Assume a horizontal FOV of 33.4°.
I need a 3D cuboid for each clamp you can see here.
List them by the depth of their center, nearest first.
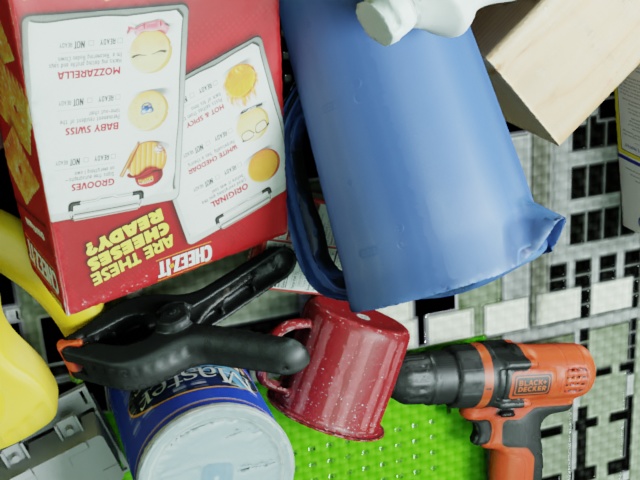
[{"bbox_3d":[-0.085,0.065,0.698,0.171,0.120,0.039,-21,119,-3],"label":"clamp"}]

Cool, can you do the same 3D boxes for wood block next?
[{"bbox_3d":[0.194,-0.178,0.746,0.206,0.091,0.090,-46,116,1],"label":"wood block"}]

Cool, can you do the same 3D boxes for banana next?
[{"bbox_3d":[-0.206,0.021,0.712,0.069,0.037,0.197,-43,116,0],"label":"banana"}]

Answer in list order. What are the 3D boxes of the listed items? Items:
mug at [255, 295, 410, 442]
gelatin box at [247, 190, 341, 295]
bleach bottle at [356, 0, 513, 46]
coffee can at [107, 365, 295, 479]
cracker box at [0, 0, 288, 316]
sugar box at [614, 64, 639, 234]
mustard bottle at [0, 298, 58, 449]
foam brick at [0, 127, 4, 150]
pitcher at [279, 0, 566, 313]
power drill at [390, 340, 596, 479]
[{"bbox_3d":[0.006,0.089,0.779,0.117,0.093,0.081,14,99,-29],"label":"mug"},{"bbox_3d":[-0.005,0.001,0.777,0.089,0.030,0.073,7,108,-20],"label":"gelatin box"},{"bbox_3d":[0.125,-0.188,0.619,0.250,0.068,0.102,-40,85,-18],"label":"bleach bottle"},{"bbox_3d":[-0.086,0.129,0.734,0.102,0.140,0.103,-6,111,-17],"label":"coffee can"},{"bbox_3d":[-0.108,-0.081,0.651,0.164,0.072,0.214,-21,129,-27],"label":"cracker box"},{"bbox_3d":[0.265,-0.082,0.804,0.048,0.093,0.176,-18,114,-12],"label":"sugar box"},{"bbox_3d":[-0.247,0.054,0.680,0.096,0.058,0.191,-18,125,2],"label":"mustard bottle"},{"bbox_3d":[-0.217,-0.095,0.650,0.051,0.053,0.078,-24,127,-13],"label":"foam brick"},{"bbox_3d":[0.041,-0.079,0.682,0.149,0.145,0.243,-17,89,-8],"label":"pitcher"},{"bbox_3d":[0.128,0.171,0.868,0.184,0.057,0.188,0,109,-19],"label":"power drill"}]
